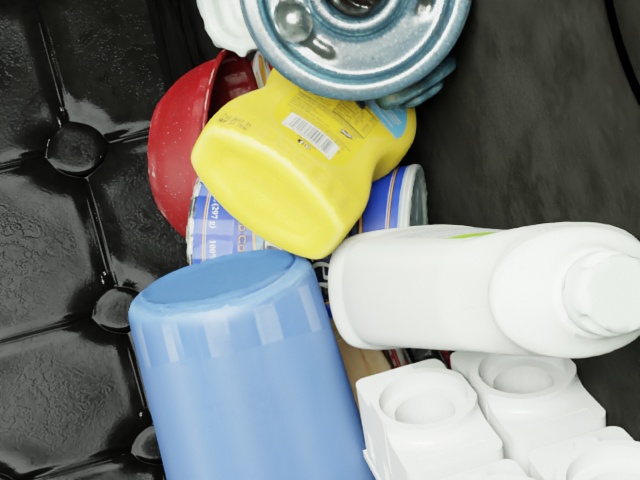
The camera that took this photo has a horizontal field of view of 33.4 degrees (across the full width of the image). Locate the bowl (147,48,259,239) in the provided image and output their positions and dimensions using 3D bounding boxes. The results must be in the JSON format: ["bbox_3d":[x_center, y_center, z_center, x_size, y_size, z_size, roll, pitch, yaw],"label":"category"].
[{"bbox_3d":[-0.086,-0.061,0.789,0.162,0.055,0.162,0,-90,-78],"label":"bowl"}]

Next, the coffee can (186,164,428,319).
[{"bbox_3d":[-0.005,0.001,0.699,0.102,0.140,0.103,2,-90,-78],"label":"coffee can"}]

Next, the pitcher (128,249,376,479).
[{"bbox_3d":[-0.030,0.131,0.637,0.149,0.144,0.243,1,110,47],"label":"pitcher"}]

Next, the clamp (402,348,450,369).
[{"bbox_3d":[0.098,0.140,0.708,0.120,0.039,0.171,-132,29,-67],"label":"clamp"}]

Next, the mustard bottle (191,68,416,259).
[{"bbox_3d":[0.007,-0.072,0.640,0.096,0.191,0.058,36,130,1],"label":"mustard bottle"}]

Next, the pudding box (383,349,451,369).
[{"bbox_3d":[0.063,0.074,0.804,0.113,0.039,0.090,155,98,-81],"label":"pudding box"}]

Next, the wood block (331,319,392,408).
[{"bbox_3d":[0.031,0.161,0.800,0.206,0.090,0.091,61,168,-13],"label":"wood block"}]

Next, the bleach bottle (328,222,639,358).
[{"bbox_3d":[0.075,0.023,0.493,0.251,0.102,0.068,171,92,-80],"label":"bleach bottle"}]

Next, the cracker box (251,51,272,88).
[{"bbox_3d":[-0.004,-0.075,0.872,0.214,0.072,0.164,161,94,-79],"label":"cracker box"}]
